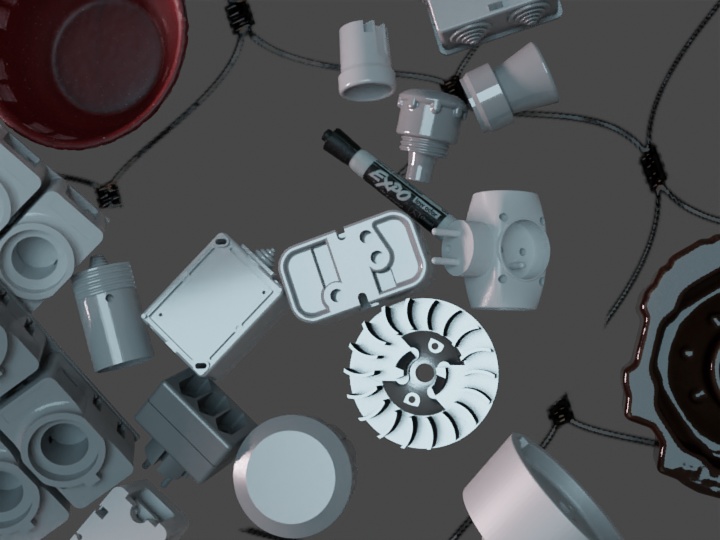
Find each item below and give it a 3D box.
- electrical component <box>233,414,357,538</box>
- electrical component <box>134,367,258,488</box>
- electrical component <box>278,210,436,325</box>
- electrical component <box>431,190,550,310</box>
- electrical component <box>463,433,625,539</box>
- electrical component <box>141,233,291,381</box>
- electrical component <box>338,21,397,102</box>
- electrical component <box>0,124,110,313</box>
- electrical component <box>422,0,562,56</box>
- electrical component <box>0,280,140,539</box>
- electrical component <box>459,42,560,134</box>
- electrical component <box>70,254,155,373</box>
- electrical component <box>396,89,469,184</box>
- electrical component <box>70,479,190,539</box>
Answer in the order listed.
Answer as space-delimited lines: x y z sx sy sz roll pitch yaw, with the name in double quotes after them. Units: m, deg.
-0.041 0.137 0.726 0.080 0.051 0.080 -1 85 10 "electrical component"
-0.123 0.118 0.745 0.066 0.047 0.076 43 110 8 "electrical component"
0.000 0.000 0.725 0.095 0.059 0.053 -20 82 8 "electrical component"
0.081 -0.013 0.708 0.079 0.044 0.077 4 85 -29 "electrical component"
0.111 0.162 0.671 0.060 0.108 0.108 -45 79 11 "electrical component"
-0.091 0.022 0.743 0.062 0.061 0.096 43 87 12 "electrical component"
0.004 -0.145 0.747 0.040 0.040 0.046 -6 79 10 "electrical component"
-0.280 0.002 0.753 0.186 0.060 0.105 -45 109 4 "electrical component"
0.083 -0.205 0.732 0.100 0.048 0.099 -17 83 8 "electrical component"
-0.248 0.089 0.718 0.105 0.060 0.186 -36 110 3 "electrical component"
0.100 -0.122 0.725 0.055 0.045 0.045 -25 82 8 "electrical component"
-0.177 0.028 0.763 0.043 0.043 0.081 -18 83 8 "electrical component"
0.046 -0.091 0.733 0.048 0.048 0.062 12 96 11 "electrical component"
-0.167 0.194 0.742 0.050 0.056 0.089 41 93 11 "electrical component"
